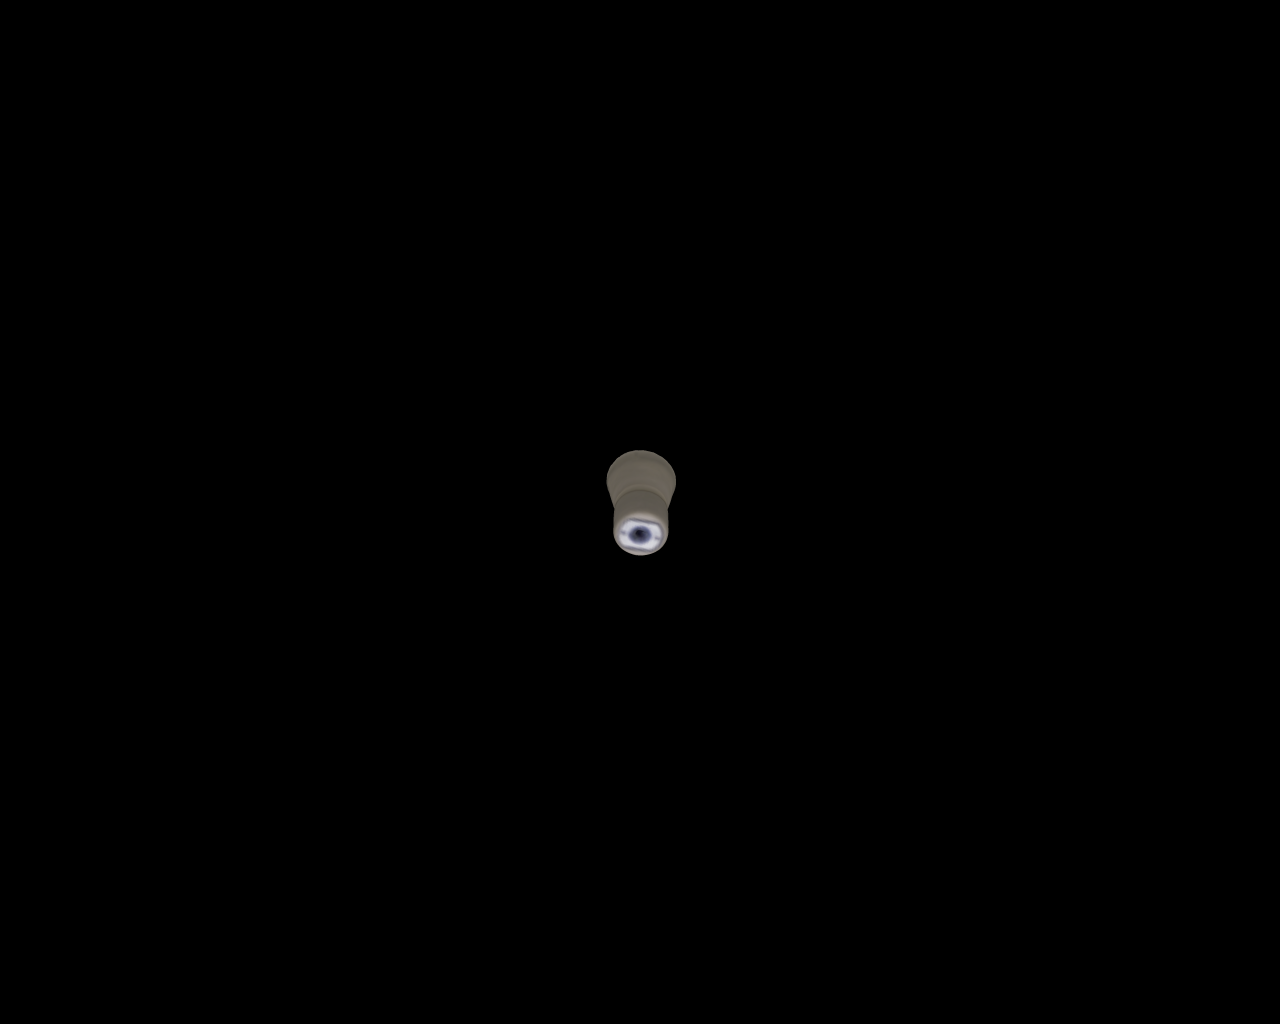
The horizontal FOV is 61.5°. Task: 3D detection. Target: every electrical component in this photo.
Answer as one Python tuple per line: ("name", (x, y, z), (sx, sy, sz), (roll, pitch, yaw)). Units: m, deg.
("electrical component", (0.001, -0.003, 0.650), (0.044, 0.044, 0.065), (0, 34, 0))
